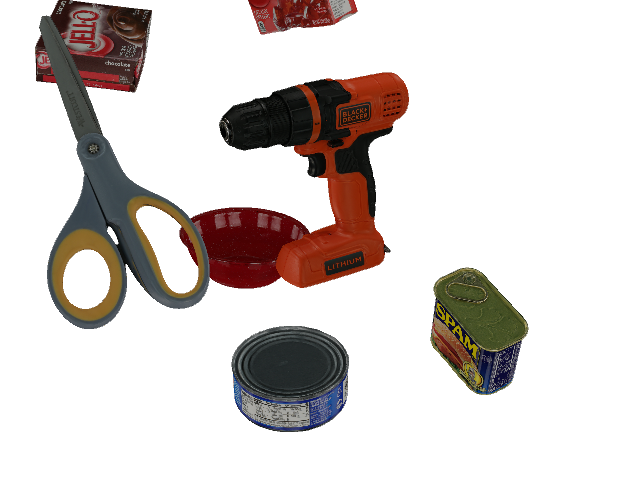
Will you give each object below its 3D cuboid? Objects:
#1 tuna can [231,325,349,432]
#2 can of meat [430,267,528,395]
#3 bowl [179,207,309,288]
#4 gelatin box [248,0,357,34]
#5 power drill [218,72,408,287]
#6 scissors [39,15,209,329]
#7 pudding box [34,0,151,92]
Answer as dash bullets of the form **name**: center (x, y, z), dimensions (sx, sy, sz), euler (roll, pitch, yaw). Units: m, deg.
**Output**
- **tuna can**: center (-0.022, 0.101, 0.783), dimensions (0.086, 0.034, 0.086), euler (-1, 32, 0)
- **can of meat**: center (0.154, 0.092, 1.061), dimensions (0.057, 0.084, 0.102), euler (-24, 52, -20)
- **bowl**: center (-0.094, 0.015, 1.320), dimensions (0.162, 0.055, 0.162), euler (3, 25, -2)
- **gelatin box**: center (-0.022, -0.191, 0.776), dimensions (0.030, 0.073, 0.089), euler (-35, 26, -33)
- **power drill**: center (-0.003, -0.053, 0.971), dimensions (0.184, 0.188, 0.057), euler (-15, 32, -26)
- **scissors**: center (-0.140, -0.034, 0.603), dimensions (0.096, 0.202, 0.016), euler (-36, -16, -13)
- **pudding box**: center (-0.205, -0.179, 0.975), dimensions (0.090, 0.039, 0.113), euler (7, 32, -6)
